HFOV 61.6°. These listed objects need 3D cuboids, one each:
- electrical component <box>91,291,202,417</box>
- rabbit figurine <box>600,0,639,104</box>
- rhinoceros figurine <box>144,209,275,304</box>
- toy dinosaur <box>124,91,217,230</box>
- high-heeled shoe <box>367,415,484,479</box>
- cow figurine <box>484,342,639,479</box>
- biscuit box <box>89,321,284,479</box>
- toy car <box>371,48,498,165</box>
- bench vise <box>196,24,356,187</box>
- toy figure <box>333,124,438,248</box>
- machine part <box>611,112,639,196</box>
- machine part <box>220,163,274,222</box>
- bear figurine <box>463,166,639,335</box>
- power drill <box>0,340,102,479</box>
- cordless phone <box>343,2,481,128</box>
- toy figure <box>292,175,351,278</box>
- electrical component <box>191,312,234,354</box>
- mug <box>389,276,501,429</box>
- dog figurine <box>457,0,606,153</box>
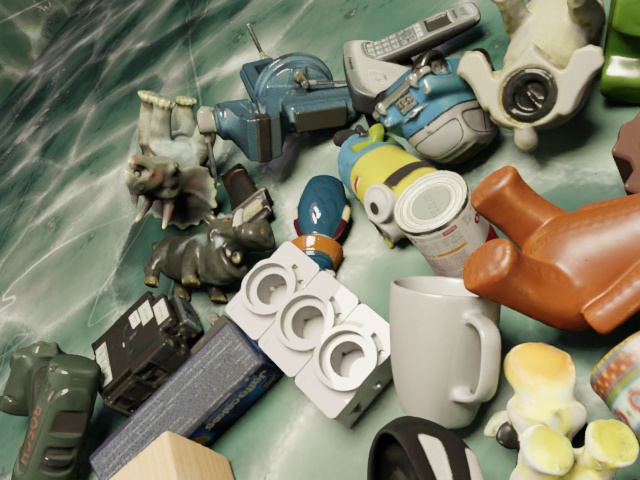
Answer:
[{"bbox_3d":[-0.210,0.131,0.662,0.134,0.058,0.115,-42,42,2],"label":"electrical component"},{"bbox_3d":[0.349,-0.200,0.473,0.170,0.121,0.159,9,53,23],"label":"rabbit figurine"},{"bbox_3d":[-0.138,0.019,0.679,0.190,0.073,0.112,-12,55,35],"label":"rhinoceros figurine"},{"bbox_3d":[-0.243,-0.137,0.877,0.405,0.131,0.192,-136,58,-66],"label":"toy dinosaur"},{"bbox_3d":[0.063,0.226,0.281,0.086,0.145,0.249,-17,44,30],"label":"high-heeled shoe"},{"bbox_3d":[0.147,0.151,0.331,0.068,0.098,0.167,3,44,0],"label":"cow figurine"},{"bbox_3d":[-0.131,0.174,0.542,0.202,0.059,0.063,-44,61,0],"label":"biscuit box"},{"bbox_3d":[0.135,-0.132,0.562,0.109,0.161,0.103,-36,79,38],"label":"toy car"},{"bbox_3d":[-0.073,-0.202,0.765,0.224,0.128,0.241,-20,45,-5],"label":"bench vise"},{"bbox_3d":[0.072,-0.070,0.588,0.089,0.082,0.180,-38,37,10],"label":"toy figure"},{"bbox_3d":[0.320,-0.067,0.398,0.179,0.056,0.179,-22,45,24],"label":"machine part"},{"bbox_3d":[-0.108,-0.056,0.760,0.084,0.039,0.139,-44,41,11],"label":"machine part"},{"bbox_3d":[0.204,-0.017,0.335,0.196,0.132,0.120,-43,20,48],"label":"bear figurine"},{"bbox_3d":[-0.341,0.229,0.647,0.207,0.086,0.232,26,97,58],"label":"power drill"},{"bbox_3d":[0.125,-0.226,0.683,0.184,0.088,0.147,-23,43,17],"label":"cordless phone"},{"bbox_3d":[0.000,-0.003,0.606,0.064,0.057,0.154,-18,50,37],"label":"toy figure"},{"bbox_3d":[-0.119,0.122,0.620,0.063,0.021,0.094,-47,40,-4],"label":"electrical component"},{"bbox_3d":[0.097,0.087,0.400,0.110,0.081,0.107,-159,69,-66],"label":"mug"},{"bbox_3d":[0.232,-0.178,0.537,0.121,0.190,0.172,24,111,29],"label":"dog figurine"}]
